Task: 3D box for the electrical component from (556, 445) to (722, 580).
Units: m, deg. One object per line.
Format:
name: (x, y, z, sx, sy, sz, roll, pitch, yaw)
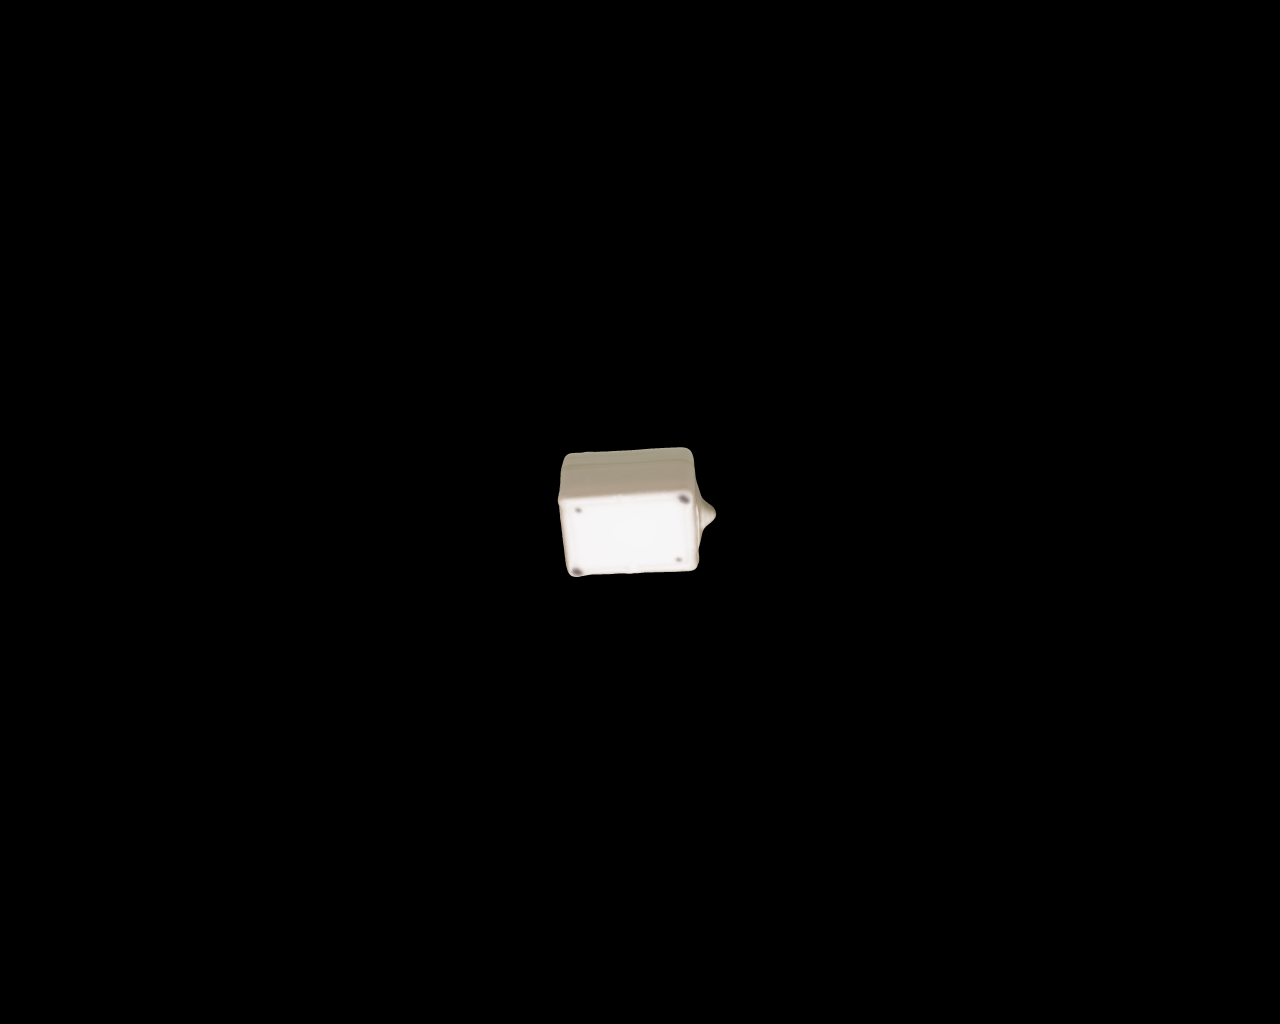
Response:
electrical component: (0.001, -0.003, 0.650, 0.096, 0.061, 0.061, -3, 35, 2)
